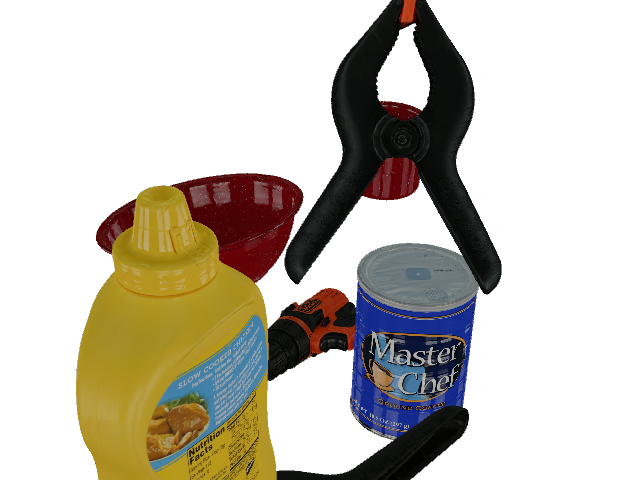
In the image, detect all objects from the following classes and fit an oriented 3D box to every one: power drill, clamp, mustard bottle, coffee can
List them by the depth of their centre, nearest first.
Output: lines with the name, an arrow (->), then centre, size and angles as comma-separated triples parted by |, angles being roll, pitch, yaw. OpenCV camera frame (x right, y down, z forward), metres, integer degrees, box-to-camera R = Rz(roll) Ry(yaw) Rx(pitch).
mustard bottle -> -0.059, 0.066, 0.448 | 0.058, 0.192, 0.096 | 19, 35, 29
clamp -> 0.034, -0.050, 0.593 | 0.120, 0.171, 0.039 | -6, 1, -5
clamp -> 0.013, 0.165, 0.648 | 0.210, 0.036, 0.164 | -6, 29, 3
coffee can -> 0.079, 0.087, 0.924 | 0.103, 0.140, 0.103 | 2, 29, -1
power drill -> 0.035, 0.108, 1.114 | 0.188, 0.057, 0.184 | 9, 25, 27

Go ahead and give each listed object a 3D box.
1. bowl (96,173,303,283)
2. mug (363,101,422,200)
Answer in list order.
bowl -> -0.088, 0.002, 0.829 | 0.162, 0.055, 0.162 | -9, 23, 4
mug -> 0.082, -0.098, 1.171 | 0.117, 0.081, 0.093 | -6, 32, -13
